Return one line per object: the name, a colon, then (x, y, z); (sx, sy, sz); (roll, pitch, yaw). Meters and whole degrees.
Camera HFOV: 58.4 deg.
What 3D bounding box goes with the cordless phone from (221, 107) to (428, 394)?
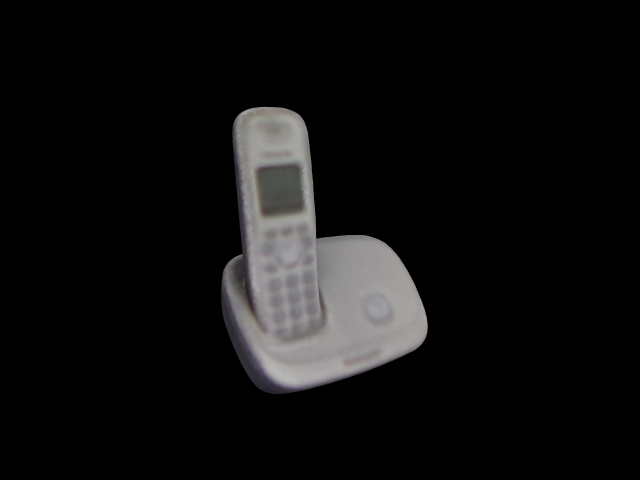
cordless phone: (0.004, 0.001, 0.400); (0.148, 0.185, 0.093); (-11, 19, -34)
